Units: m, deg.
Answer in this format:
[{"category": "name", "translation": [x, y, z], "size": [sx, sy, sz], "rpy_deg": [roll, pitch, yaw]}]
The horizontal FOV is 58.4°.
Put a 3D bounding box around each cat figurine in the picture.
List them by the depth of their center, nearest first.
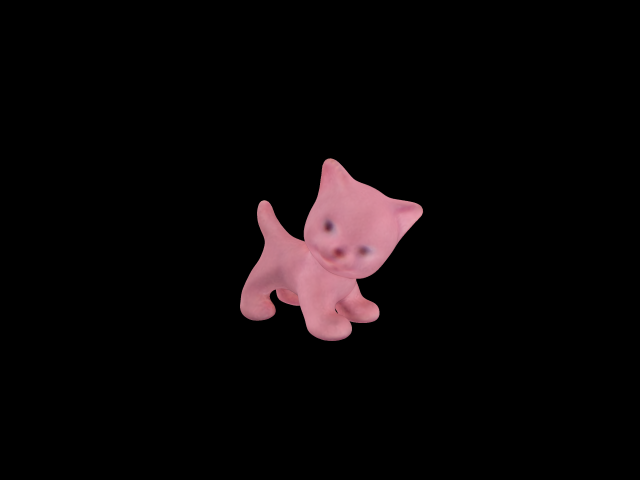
[{"category": "cat figurine", "translation": [0.004, 0.001, 0.400], "size": [0.127, 0.118, 0.067], "rpy_deg": [8, 14, 35]}]
